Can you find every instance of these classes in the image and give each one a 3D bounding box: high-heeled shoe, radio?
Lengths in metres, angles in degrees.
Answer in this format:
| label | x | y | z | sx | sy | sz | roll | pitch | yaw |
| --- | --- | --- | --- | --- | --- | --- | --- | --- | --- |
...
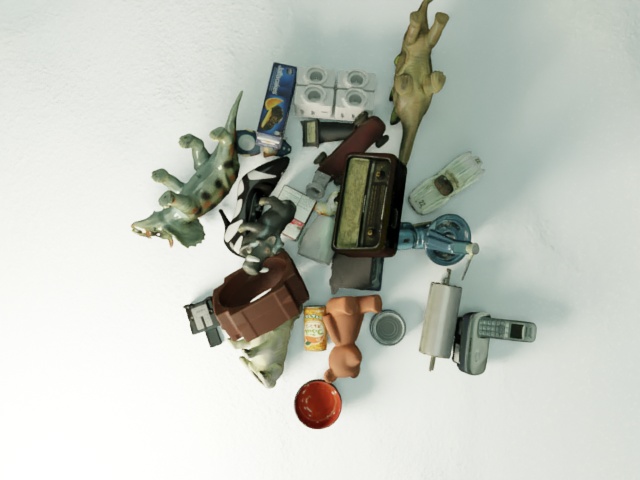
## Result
| label | x | y | z | sx | sy | sz | roll | pitch | yaw |
| --- | --- | --- | --- | --- | --- | --- | --- | --- | --- |
| high-heeled shoe | -0.140 | -0.075 | 1.264 | 0.249 | 0.086 | 0.145 | -40 | 70 | 14 |
| radio | 0.111 | -0.075 | 1.185 | 0.131 | 0.073 | 0.229 | 4 | 82 | 31 |

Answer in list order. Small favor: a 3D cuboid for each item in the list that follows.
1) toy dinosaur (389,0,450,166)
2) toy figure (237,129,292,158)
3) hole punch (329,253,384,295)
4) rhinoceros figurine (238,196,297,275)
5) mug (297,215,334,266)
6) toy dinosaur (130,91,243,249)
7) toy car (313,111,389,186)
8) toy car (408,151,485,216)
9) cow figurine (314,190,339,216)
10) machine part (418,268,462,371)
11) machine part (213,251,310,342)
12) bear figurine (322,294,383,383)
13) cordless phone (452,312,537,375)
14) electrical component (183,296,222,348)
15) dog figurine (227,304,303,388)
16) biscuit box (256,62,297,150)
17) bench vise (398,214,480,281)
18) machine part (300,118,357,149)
| label | x | y | z | sx | sy | sz | roll | pitch | yaw |
| --- | --- | --- | --- | --- | --- | --- | --- | --- | --- |
| toy dinosaur | 0.214 | -0.344 | 1.229 | 0.105 | 0.198 | 0.471 | 12 | 87 | 0 |
| toy figure | -0.146 | -0.228 | 1.297 | 0.155 | 0.058 | 0.064 | 8 | 126 | -1 |
| hole punch | 0.091 | 0.064 | 1.272 | 0.116 | 0.092 | 0.142 | 5 | 88 | 33 |
| rhinoceros figurine | -0.119 | -0.009 | 1.203 | 0.112 | 0.073 | 0.190 | 19 | 66 | 26 |
| mug | -0.003 | -0.004 | 1.268 | 0.080 | 0.110 | 0.107 | 28 | 84 | -35 |
| toy dinosaur | -0.263 | -0.137 | 1.241 | 0.131 | 0.192 | 0.405 | 38 | 81 | 31 |
| toy car | 0.072 | -0.214 | 1.272 | 0.089 | 0.053 | 0.202 | 42 | 111 | -16 |
| toy car | 0.304 | -0.135 | 1.288 | 0.202 | 0.056 | 0.073 | -36 | 87 | -1 |
| cow figurine | 0.076 | -0.081 | 1.279 | 0.167 | 0.068 | 0.098 | 17 | 87 | 1 |
| machine part | 0.283 | 0.187 | 1.261 | 0.079 | 0.079 | 0.243 | 10 | 86 | 1 |
| machine part | -0.133 | 0.123 | 1.202 | 0.201 | 0.202 | 0.087 | -29 | 114 | -2 |
| bear figurine | 0.068 | 0.227 | 1.234 | 0.120 | 0.132 | 0.195 | 5 | 77 | -34 |
| cordless phone | 0.411 | 0.245 | 1.256 | 0.184 | 0.089 | 0.146 | 6 | 87 | -4 |
| electrical component | -0.271 | 0.199 | 1.277 | 0.075 | 0.048 | 0.119 | -17 | 85 | 0 |
| dog figurine | -0.095 | 0.233 | 1.259 | 0.190 | 0.121 | 0.172 | -38 | 131 | -23 |
| biscuit box | -0.102 | -0.318 | 1.270 | 0.063 | 0.059 | 0.202 | 11 | 70 | -3 |
| bench vise | 0.257 | 0.000 | 1.198 | 0.223 | 0.241 | 0.128 | 8 | 97 | -20 |
| machine part | 0.023 | -0.262 | 1.307 | 0.139 | 0.039 | 0.084 | -5 | 79 | 2 |
